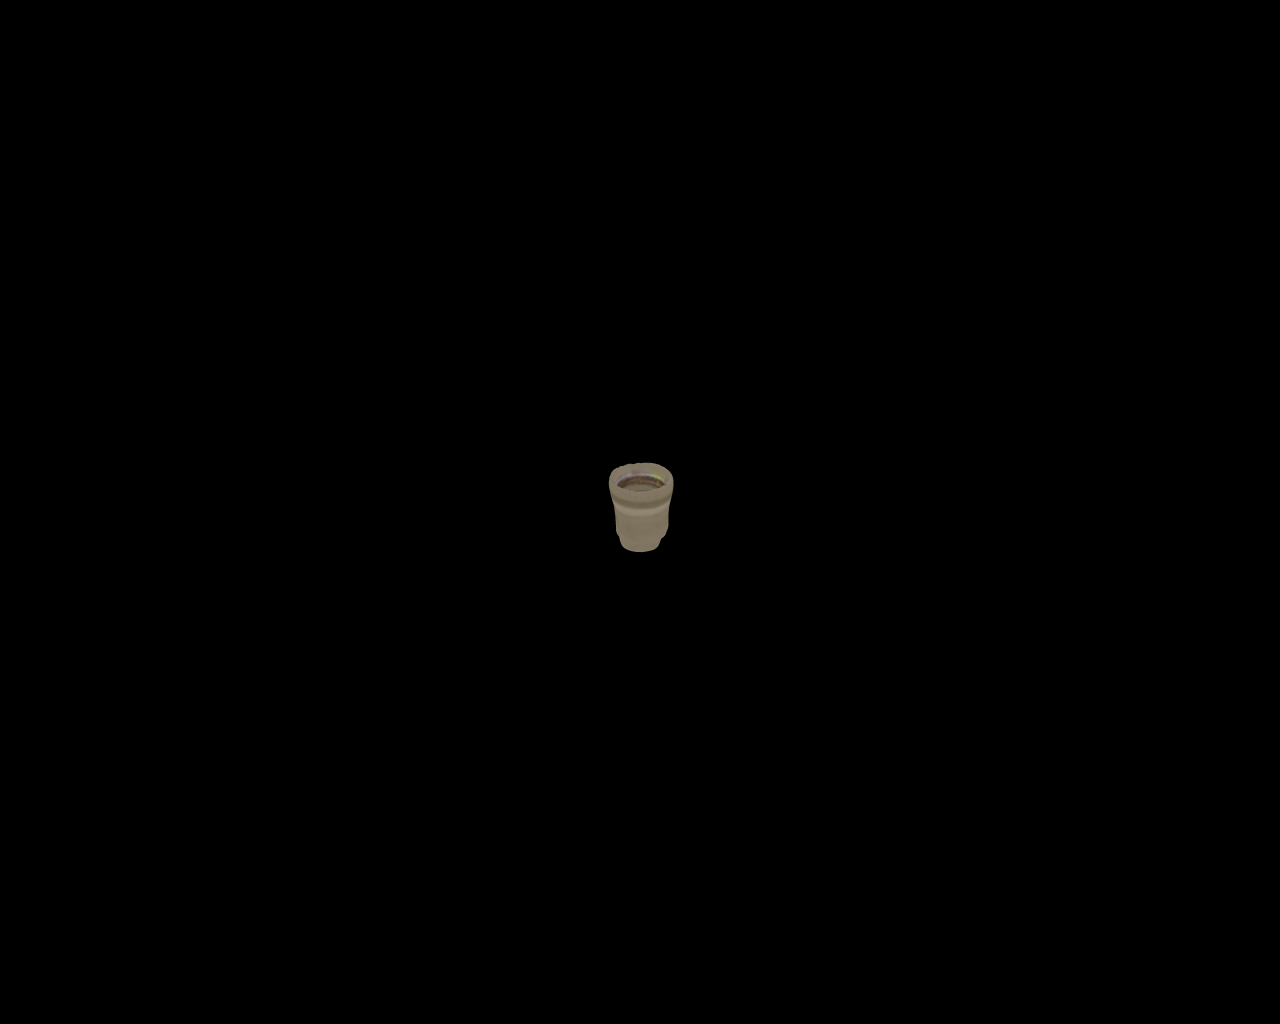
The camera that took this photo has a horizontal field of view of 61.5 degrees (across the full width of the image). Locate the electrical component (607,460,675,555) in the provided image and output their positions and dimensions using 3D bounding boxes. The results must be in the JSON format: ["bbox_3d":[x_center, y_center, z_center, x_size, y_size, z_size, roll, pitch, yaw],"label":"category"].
[{"bbox_3d":[0.001,-0.003,0.650,0.040,0.046,0.040,0,31,0],"label":"electrical component"}]
